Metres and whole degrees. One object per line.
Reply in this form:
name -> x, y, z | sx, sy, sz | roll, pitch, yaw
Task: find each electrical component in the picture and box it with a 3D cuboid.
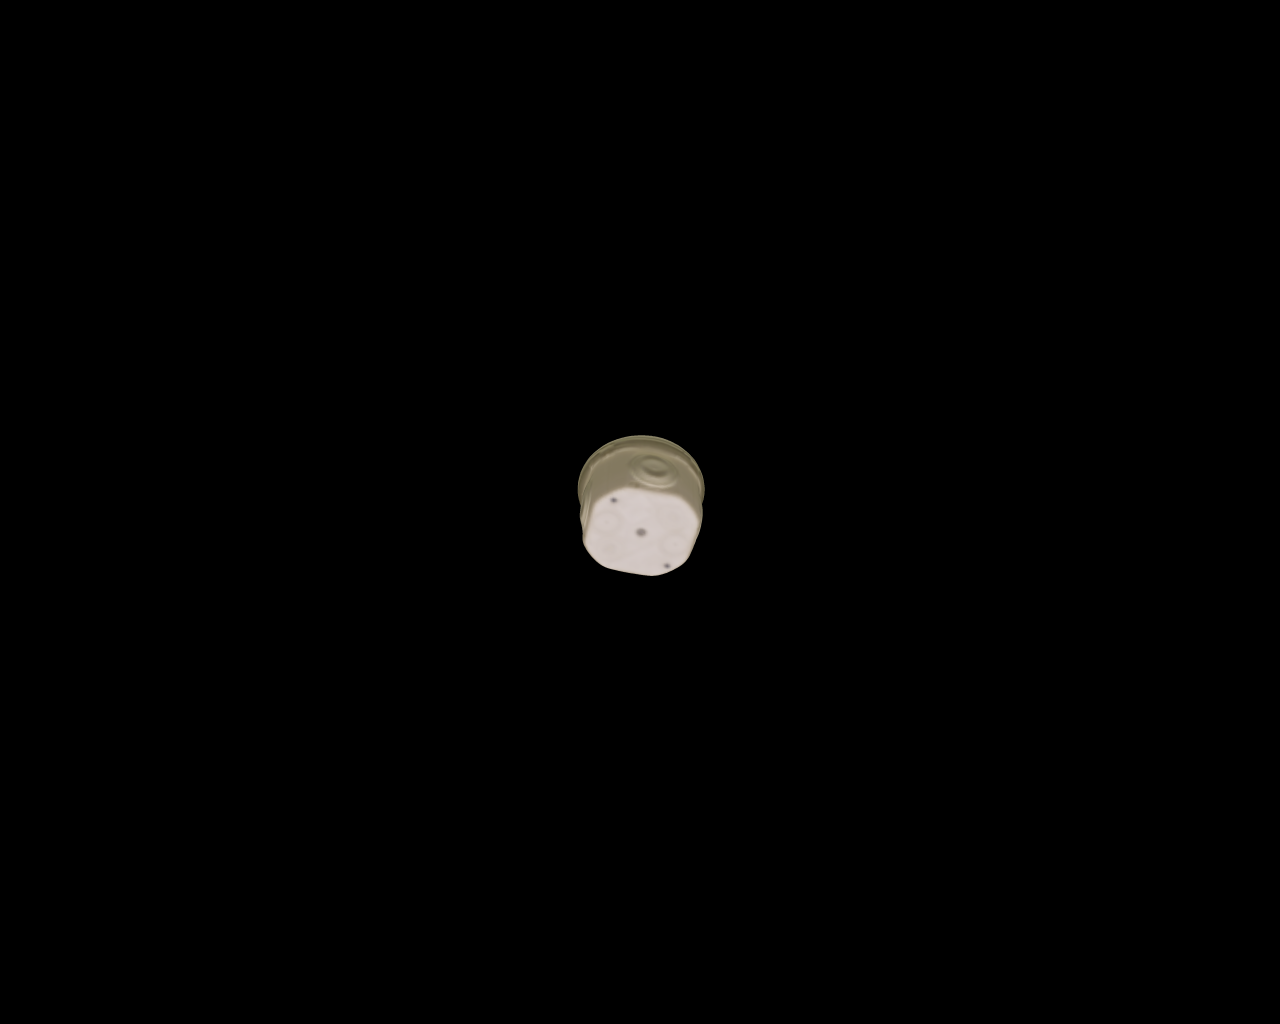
electrical component -> 0.001, -0.003, 0.650 | 0.080, 0.080, 0.051 | 0, 37, 0
